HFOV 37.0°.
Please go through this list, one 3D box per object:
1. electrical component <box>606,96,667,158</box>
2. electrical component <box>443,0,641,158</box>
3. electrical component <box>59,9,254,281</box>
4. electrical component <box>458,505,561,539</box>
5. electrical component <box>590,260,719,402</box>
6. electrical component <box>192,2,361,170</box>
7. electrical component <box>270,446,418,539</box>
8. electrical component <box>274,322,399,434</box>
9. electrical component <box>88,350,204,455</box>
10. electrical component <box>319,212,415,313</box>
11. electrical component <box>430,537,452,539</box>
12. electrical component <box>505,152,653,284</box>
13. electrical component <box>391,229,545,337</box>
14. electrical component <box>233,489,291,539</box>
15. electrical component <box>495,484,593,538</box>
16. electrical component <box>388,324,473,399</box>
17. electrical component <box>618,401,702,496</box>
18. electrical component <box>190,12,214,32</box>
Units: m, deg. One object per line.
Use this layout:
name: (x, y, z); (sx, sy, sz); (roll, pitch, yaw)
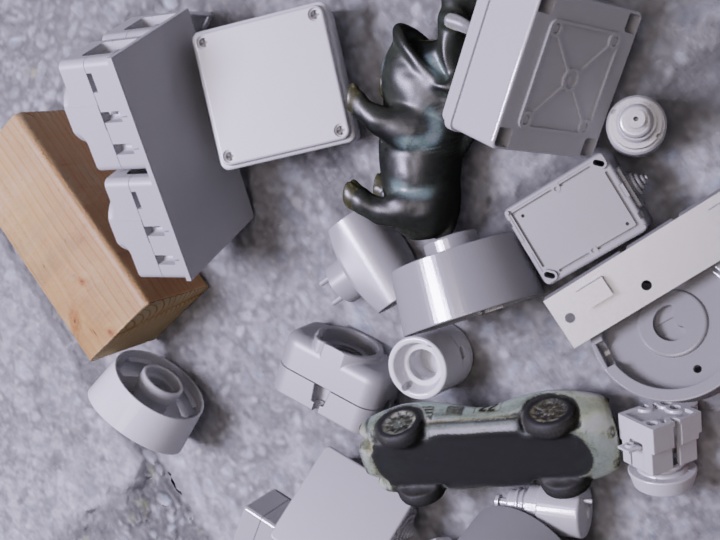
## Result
electrical component: (0.187, -0.098, 0.727); (0.040, 0.078, 0.040); (0, 92, 15)
electrical component: (0.123, -0.137, 0.728); (0.056, 0.109, 0.108); (35, 116, 44)
electrical component: (-0.160, -0.098, 0.857); (0.060, 0.105, 0.186); (0, 121, 28)
electrical component: (0.111, 0.241, 0.816); (0.108, 0.060, 0.108); (28, 135, 32)
electrical component: (0.218, 0.040, 0.738); (0.108, 0.060, 0.108); (-7, 74, 25)
electrical component: (-0.064, -0.142, 0.844); (0.109, 0.056, 0.108); (-12, 94, 8)
electrical component: (-0.010, 0.207, 0.884); (0.100, 0.048, 0.099); (28, 76, 21)
electrical component: (-0.016, 0.084, 0.880); (0.095, 0.054, 0.059); (26, 111, 22)
electrical component: (-0.191, 0.120, 0.959); (0.099, 0.099, 0.064); (42, 110, 15)
electrical component: (0.000, 0.000, 0.862); (0.079, 0.043, 0.077); (-36, 82, 29)
electrical component: (0.054, 0.263, 0.873); (0.057, 0.058, 0.078); (-28, 64, 33)
electrical component: (0.162, -0.041, 0.761); (0.096, 0.061, 0.061); (-32, 86, 20)
electrical component: (0.075, 0.005, 0.789); (0.108, 0.108, 0.060); (-21, 83, 30)
electrical component: (-0.068, 0.244, 0.943); (0.077, 0.047, 0.065); (28, 111, 21)
electrical component: (0.142, 0.181, 0.822); (0.078, 0.040, 0.040); (0, 100, 28)
electrical component: (0.054, 0.071, 0.844); (0.055, 0.047, 0.055); (6, 102, 27)
electrical component: (0.215, 0.127, 0.766); (0.048, 0.066, 0.055); (23, 124, 62)
electrical component: (-0.144, -0.174, 0.906); (0.064, 0.042, 0.081); (37, 115, 15)
